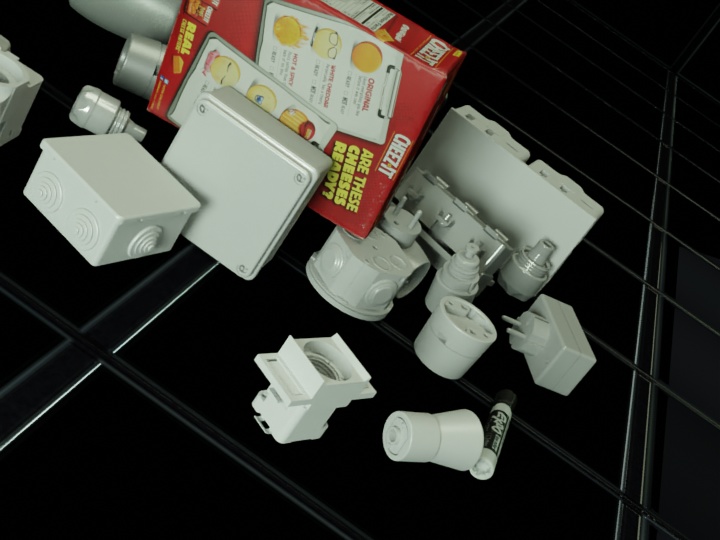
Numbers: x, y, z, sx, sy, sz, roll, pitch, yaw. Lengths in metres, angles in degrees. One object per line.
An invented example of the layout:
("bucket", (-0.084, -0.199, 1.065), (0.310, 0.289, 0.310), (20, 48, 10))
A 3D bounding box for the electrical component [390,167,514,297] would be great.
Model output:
("electrical component", (0.083, -0.038, 1.032), (0.121, 0.063, 0.079), (44, 12, 18))

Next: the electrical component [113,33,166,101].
("electrical component", (-0.194, -0.184, 0.978), (0.047, 0.055, 0.055), (19, 30, -21))

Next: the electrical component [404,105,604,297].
("electrical component", (0.149, -0.076, 1.134), (0.186, 0.105, 0.060), (39, 26, 10))

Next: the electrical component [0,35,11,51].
("electrical component", (-0.313, -0.181, 0.858), (0.061, 0.035, 0.035), (26, 27, -10))

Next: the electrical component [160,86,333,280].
("electrical component", (-0.096, -0.068, 0.835), (0.109, 0.108, 0.056), (36, 23, 2))

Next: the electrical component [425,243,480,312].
("electrical component", (0.087, 0.010, 0.956), (0.040, 0.078, 0.040), (14, 36, -10))

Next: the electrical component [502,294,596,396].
("electrical component", (0.163, 0.061, 0.984), (0.076, 0.047, 0.083), (23, 29, -21))

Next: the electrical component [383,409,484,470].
("electrical component", (0.050, 0.119, 0.765), (0.065, 0.044, 0.044), (9, 36, -33))

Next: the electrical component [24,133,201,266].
("electrical component", (-0.180, -0.051, 0.776), (0.100, 0.048, 0.100), (43, 27, 17))

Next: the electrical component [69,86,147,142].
("electrical component", (-0.206, -0.124, 0.887), (0.061, 0.035, 0.035), (27, 27, -20))

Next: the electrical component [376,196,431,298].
("electrical component", (0.029, -0.029, 0.945), (0.077, 0.079, 0.044), (43, 35, 18))

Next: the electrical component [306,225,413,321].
("electrical component", (0.000, 0.000, 0.895), (0.080, 0.051, 0.080), (27, 27, -15))

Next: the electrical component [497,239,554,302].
("electrical component", (0.171, -0.003, 1.084), (0.043, 0.062, 0.043), (27, 27, -15))

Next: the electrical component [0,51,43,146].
("electrical component", (-0.317, -0.149, 0.768), (0.150, 0.061, 0.089), (33, 26, -3))

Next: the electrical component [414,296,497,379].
("electrical component", (0.078, 0.057, 0.892), (0.055, 0.047, 0.055), (27, 27, -15))

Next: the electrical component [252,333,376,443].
("electrical component", (-0.034, 0.079, 0.707), (0.081, 0.063, 0.042), (2, 39, -48))
